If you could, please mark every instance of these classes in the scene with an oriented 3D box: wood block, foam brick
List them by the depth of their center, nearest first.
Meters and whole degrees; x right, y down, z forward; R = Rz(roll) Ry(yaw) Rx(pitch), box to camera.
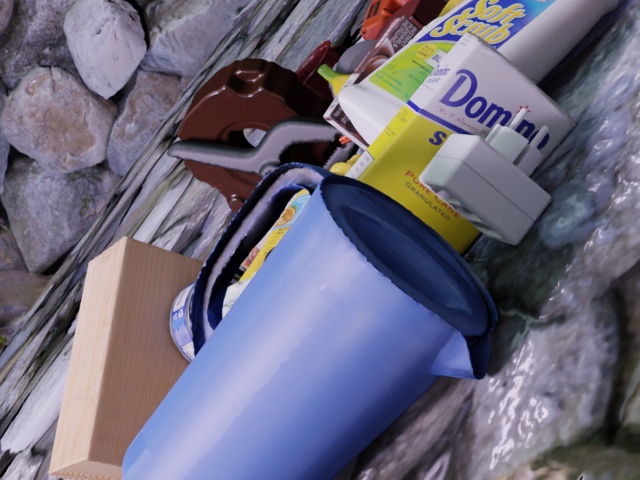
[{"bbox_3d":[-0.172,0.115,0.973,0.090,0.090,0.206,-29,49,50],"label":"wood block"},{"bbox_3d":[0.100,-0.216,1.120,0.078,0.053,0.051,-30,27,51],"label":"foam brick"}]

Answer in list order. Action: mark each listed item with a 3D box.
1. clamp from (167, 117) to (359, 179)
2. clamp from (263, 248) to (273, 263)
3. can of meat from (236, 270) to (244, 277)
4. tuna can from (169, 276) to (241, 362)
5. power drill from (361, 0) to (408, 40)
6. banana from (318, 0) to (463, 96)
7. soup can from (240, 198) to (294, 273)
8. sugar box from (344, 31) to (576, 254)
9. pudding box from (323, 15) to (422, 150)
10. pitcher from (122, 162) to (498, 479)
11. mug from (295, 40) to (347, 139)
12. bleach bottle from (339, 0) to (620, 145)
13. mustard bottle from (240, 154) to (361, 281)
[{"bbox_3d":[-0.051,-0.073,1.090,0.210,0.164,0.036,-34,4,28],"label":"clamp"},{"bbox_3d":[0.003,0.020,0.791,0.039,0.120,0.171,-2,36,17],"label":"clamp"},{"bbox_3d":[-0.108,0.079,1.059,0.102,0.057,0.084,-39,23,42],"label":"can of meat"},{"bbox_3d":[-0.091,0.074,0.967,0.034,0.086,0.086,-30,27,50],"label":"tuna can"},{"bbox_3d":[0.129,-0.282,1.179,0.188,0.057,0.184,-39,17,32],"label":"power drill"},{"bbox_3d":[0.078,-0.167,0.997,0.198,0.069,0.037,-22,9,38],"label":"banana"},{"bbox_3d":[-0.034,-0.007,1.014,0.102,0.068,0.068,-51,16,2],"label":"soup can"},{"bbox_3d":[0.080,-0.044,0.727,0.176,0.093,0.048,-50,17,11],"label":"sugar box"},{"bbox_3d":[0.070,-0.126,0.938,0.113,0.090,0.039,-53,14,2],"label":"pudding box"},{"bbox_3d":[-0.022,0.080,0.666,0.243,0.145,0.149,-50,18,20],"label":"pitcher"},{"bbox_3d":[0.016,-0.172,1.206,0.093,0.081,0.117,-35,24,48],"label":"mug"},{"bbox_3d":[0.138,-0.156,0.797,0.251,0.068,0.103,-43,43,-4],"label":"bleach bottle"},{"bbox_3d":[-0.006,0.001,0.928,0.096,0.058,0.191,-4,48,51],"label":"mustard bottle"}]
